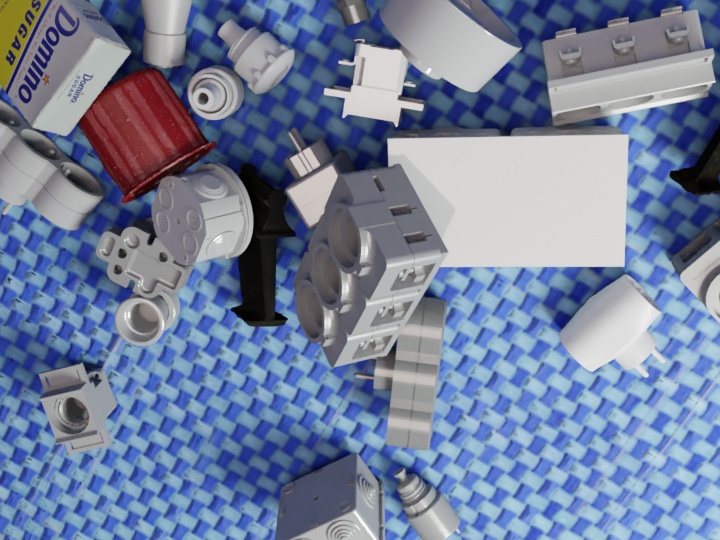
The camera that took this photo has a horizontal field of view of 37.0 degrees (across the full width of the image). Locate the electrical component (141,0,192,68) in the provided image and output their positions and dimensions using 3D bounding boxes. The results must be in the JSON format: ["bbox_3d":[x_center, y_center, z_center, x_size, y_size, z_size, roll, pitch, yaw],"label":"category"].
[{"bbox_3d":[-0.161,-0.200,0.888,0.044,0.044,0.065,9,111,5],"label":"electrical component"}]

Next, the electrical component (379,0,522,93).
[{"bbox_3d":[0.065,-0.183,0.831,0.108,0.108,0.060,38,113,-4],"label":"electrical component"}]

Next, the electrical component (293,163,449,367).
[{"bbox_3d":[0.000,0.000,0.857,0.062,0.089,0.150,-11,149,-27],"label":"electrical component"}]

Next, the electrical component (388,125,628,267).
[{"bbox_3d":[0.120,-0.061,0.880,0.186,0.060,0.105,0,106,7],"label":"electrical component"}]

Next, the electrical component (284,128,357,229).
[{"bbox_3d":[-0.037,-0.083,0.891,0.047,0.065,0.076,-29,100,14],"label":"electrical component"}]

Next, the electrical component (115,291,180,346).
[{"bbox_3d":[-0.187,0.037,0.951,0.045,0.055,0.045,2,106,7],"label":"electrical component"}]

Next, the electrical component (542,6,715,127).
[{"bbox_3d":[0.206,-0.158,0.839,0.121,0.079,0.063,-10,83,10],"label":"electrical component"}]

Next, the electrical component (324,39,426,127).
[{"bbox_3d":[0.015,-0.153,0.877,0.081,0.042,0.063,10,105,4],"label":"electrical component"}]

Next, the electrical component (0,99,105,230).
[{"bbox_3d":[-0.297,-0.081,0.932,0.138,0.052,0.073,41,107,-5],"label":"electrical component"}]

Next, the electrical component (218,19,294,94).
[{"bbox_3d":[-0.088,-0.179,0.883,0.062,0.048,0.048,42,107,1],"label":"electrical component"}]

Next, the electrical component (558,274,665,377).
[{"bbox_3d":[0.223,0.057,0.909,0.079,0.044,0.077,44,106,-6],"label":"electrical component"}]

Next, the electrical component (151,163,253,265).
[{"bbox_3d":[-0.129,-0.045,0.883,0.080,0.051,0.080,18,116,42],"label":"electrical component"}]

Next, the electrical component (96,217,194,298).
[{"bbox_3d":[-0.182,-0.014,0.935,0.078,0.057,0.058,26,107,-1],"label":"electrical component"}]

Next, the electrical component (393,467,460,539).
[{"bbox_3d":[0.058,0.213,0.978,0.040,0.040,0.078,-33,100,15],"label":"electrical component"}]

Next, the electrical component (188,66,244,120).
[{"bbox_3d":[-0.122,-0.145,0.886,0.043,0.062,0.043,2,106,7],"label":"electrical component"}]

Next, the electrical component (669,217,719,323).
[{"bbox_3d":[0.340,-0.018,0.864,0.089,0.061,0.150,45,106,-6],"label":"electrical component"}]

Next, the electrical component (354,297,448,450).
[{"bbox_3d":[0.032,0.088,0.939,0.074,0.052,0.138,7,106,5],"label":"electrical component"}]

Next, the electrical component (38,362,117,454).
[{"bbox_3d":[-0.255,0.121,0.979,0.042,0.063,0.081,-13,104,10],"label":"electrical component"}]

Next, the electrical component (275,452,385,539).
[{"bbox_3d":[-0.027,0.219,0.961,0.100,0.099,0.048,-27,114,14],"label":"electrical component"}]
